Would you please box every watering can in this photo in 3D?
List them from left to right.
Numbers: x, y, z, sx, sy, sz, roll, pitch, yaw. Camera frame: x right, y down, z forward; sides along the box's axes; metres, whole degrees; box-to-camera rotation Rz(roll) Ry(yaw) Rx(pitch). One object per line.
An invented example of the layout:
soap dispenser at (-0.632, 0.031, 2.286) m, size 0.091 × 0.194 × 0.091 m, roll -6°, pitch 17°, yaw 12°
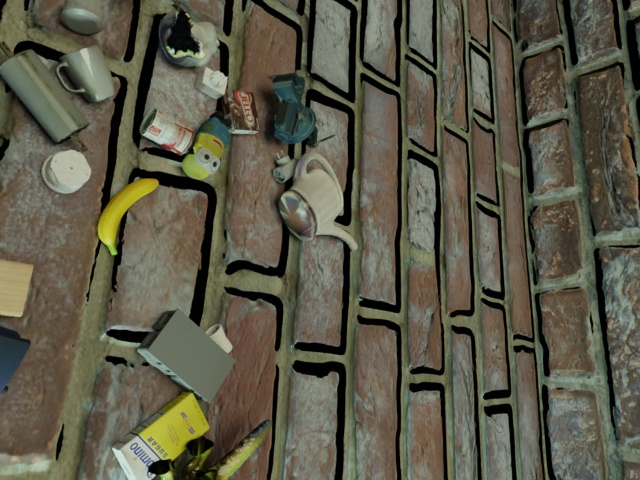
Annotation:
watering can at (0.004, -0.073, 1.451) m, size 0.228 × 0.104 × 0.342 m, roll -43°, pitch 118°, yaw -42°

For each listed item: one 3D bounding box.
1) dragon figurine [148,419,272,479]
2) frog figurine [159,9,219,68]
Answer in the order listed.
dragon figurine at (-0.251, 0.546, 1.035) m, size 0.413 × 0.123 × 0.239 m, roll -13°, pitch 116°, yaw -45°
frog figurine at (-0.318, -0.492, 1.260) m, size 0.136 × 0.122 × 0.162 m, roll 48°, pitch 15°, yaw -16°
